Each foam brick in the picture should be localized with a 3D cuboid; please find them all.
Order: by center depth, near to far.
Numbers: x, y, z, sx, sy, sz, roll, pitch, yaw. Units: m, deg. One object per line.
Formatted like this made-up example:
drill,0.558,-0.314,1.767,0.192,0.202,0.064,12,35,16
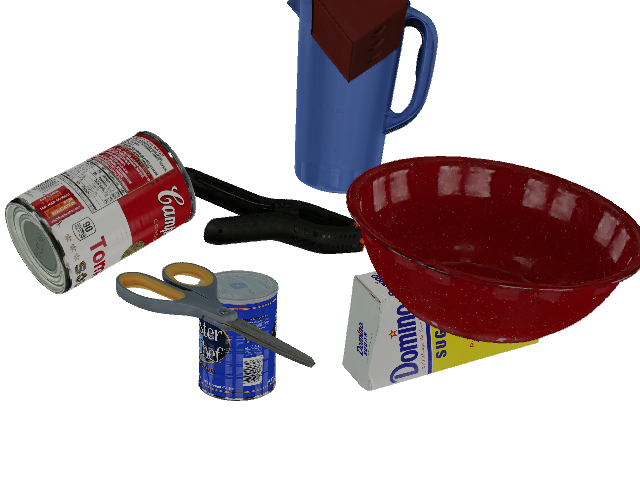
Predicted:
foam brick,0.028,-0.166,0.802,0.053,0.051,0.078,-35,-11,-8

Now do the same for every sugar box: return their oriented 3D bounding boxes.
sugar box,0.107,0.058,0.873,0.175,0.093,0.048,-14,38,-27

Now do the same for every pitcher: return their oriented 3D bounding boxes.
pitcher,0.041,-0.184,1.306,0.144,0.243,0.149,-8,28,-26

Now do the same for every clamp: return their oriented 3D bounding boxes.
clamp,-0.043,-0.018,1.094,0.209,0.036,0.164,14,19,-17

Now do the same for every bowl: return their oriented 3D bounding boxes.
bowl,0.091,0.009,0.580,0.162,0.055,0.162,6,26,-3

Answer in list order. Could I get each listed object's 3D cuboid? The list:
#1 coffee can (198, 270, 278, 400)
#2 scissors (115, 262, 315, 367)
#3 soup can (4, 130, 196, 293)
coffee can,-0.107,0.122,1.381,0.103,0.140,0.103,2,19,-1
scissors,-0.077,0.057,0.899,0.202,0.016,0.096,16,24,20
soup can,-0.140,-0.019,0.684,0.102,0.068,0.069,-33,19,-31
